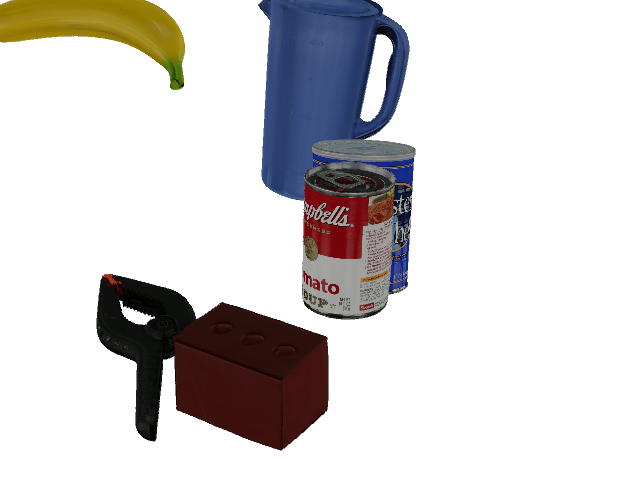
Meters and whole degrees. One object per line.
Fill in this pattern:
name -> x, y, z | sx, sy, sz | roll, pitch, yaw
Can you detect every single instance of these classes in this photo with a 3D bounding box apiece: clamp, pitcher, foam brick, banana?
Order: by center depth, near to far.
foam brick -> -0.040, 0.079, 0.626 | 0.078, 0.051, 0.052 | 16, 28, 26
banana -> -0.185, -0.172, 0.855 | 0.198, 0.069, 0.037 | 15, -38, 18
clamp -> -0.135, 0.091, 0.994 | 0.164, 0.036, 0.210 | -17, 40, -30
pitcher -> 0.003, -0.173, 1.286 | 0.144, 0.243, 0.149 | -6, 28, -27

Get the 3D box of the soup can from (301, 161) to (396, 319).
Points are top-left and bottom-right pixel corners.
soup can -> 0.020, -0.001, 0.801 | 0.068, 0.102, 0.068 | 2, 24, -1

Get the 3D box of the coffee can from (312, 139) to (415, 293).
coffee can -> 0.040, -0.025, 1.071 | 0.103, 0.140, 0.103 | 2, 13, -1
